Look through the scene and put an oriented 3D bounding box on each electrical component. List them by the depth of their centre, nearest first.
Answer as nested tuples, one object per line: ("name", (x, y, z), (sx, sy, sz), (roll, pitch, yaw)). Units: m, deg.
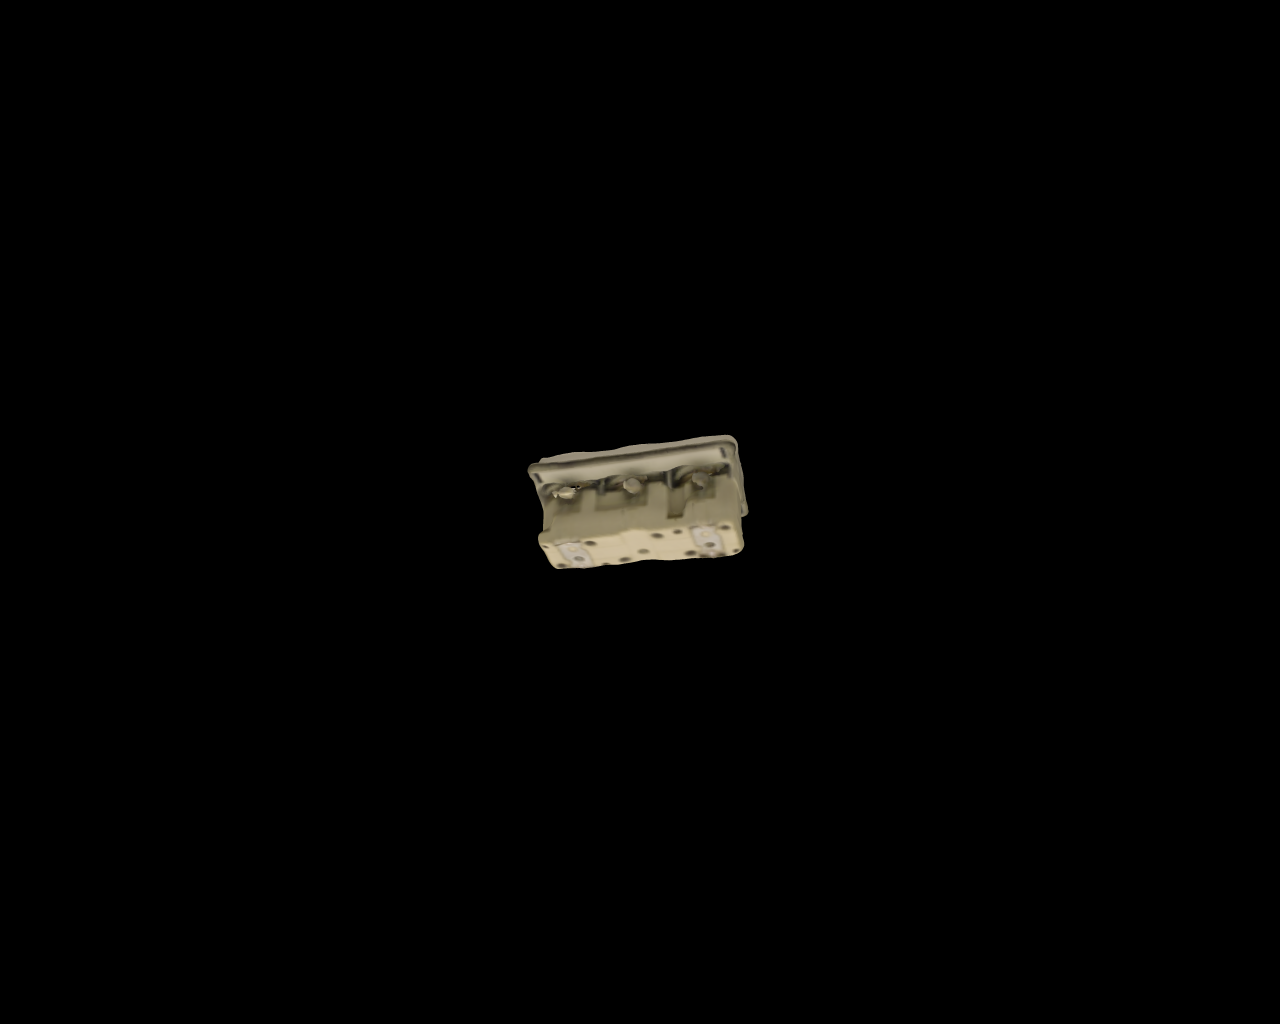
("electrical component", (0.001, -0.003, 0.650), (0.121, 0.063, 0.078), (-6, -32, 9))
